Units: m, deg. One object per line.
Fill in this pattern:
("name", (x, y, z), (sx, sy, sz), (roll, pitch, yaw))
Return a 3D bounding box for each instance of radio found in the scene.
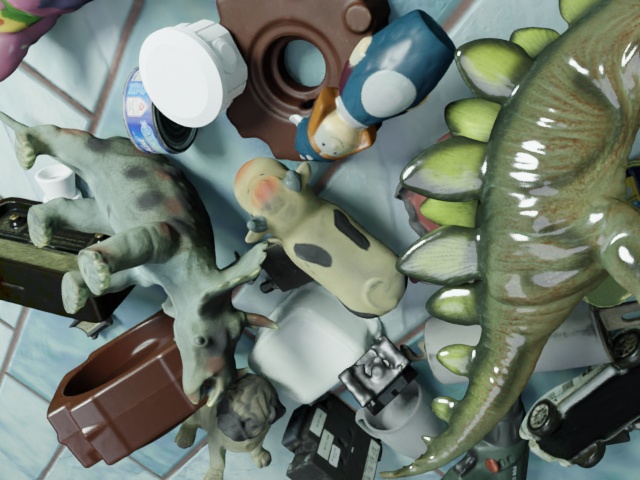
("radio", (-0.336, 0.017, 0.667), (0.230, 0.131, 0.073), (11, 126, 15))

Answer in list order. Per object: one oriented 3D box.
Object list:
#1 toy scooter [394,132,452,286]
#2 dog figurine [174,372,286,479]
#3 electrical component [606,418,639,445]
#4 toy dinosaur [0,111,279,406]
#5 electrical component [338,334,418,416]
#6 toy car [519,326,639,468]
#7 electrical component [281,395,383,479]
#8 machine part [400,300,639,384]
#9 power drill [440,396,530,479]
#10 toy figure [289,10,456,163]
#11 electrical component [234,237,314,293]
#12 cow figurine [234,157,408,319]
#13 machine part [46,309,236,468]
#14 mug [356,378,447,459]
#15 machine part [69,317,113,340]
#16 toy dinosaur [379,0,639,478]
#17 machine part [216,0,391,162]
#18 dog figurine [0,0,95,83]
("toy scooter", (0.126, -0.011, 0.502), (0.135, 0.075, 0.183), (-16, 120, 34))
("dog figurine", (-0.120, 0.210, 0.716), (0.172, 0.121, 0.190), (41, 133, 29))
("electrical component", (0.313, 0.202, 0.604), (0.094, 0.021, 0.063), (-26, 110, 34))
("toy dinosaur", (-0.188, -0.030, 0.560), (0.405, 0.192, 0.131), (54, 133, 25))
("electrical component", (0.070, 0.160, 0.618), (0.048, 0.075, 0.119), (45, 171, 29))
("toy car", (0.292, 0.159, 0.547), (0.073, 0.056, 0.201), (35, 116, -3))
("electrical component", (0.015, 0.280, 0.719), (0.134, 0.115, 0.058), (42, 123, -9))
("machine part", (0.197, 0.099, 0.545), (0.243, 0.079, 0.079), (-19, 114, 30))
("power drill", (0.156, 0.269, 0.622), (0.086, 0.207, 0.231), (30, 149, 49))
("toy figure", (0.031, -0.106, 0.413), (0.154, 0.058, 0.064), (-38, 91, 35))
("electrical component", (-0.047, 0.026, 0.612), (0.102, 0.045, 0.078), (-18, 113, 31))
("cow figurine", (-0.001, -0.002, 0.503), (0.195, 0.127, 0.085), (41, 91, -4))
("machine part", (-0.209, 0.163, 0.651), (0.087, 0.201, 0.201), (61, 168, -12))
("mug", (0.106, 0.233, 0.674), (0.110, 0.081, 0.107), (-27, 119, 29))
("machine part", (-0.372, 0.090, 0.794), (0.139, 0.039, 0.084), (43, 136, -13))
("toy dinosaur", (0.160, -0.018, 0.372), (0.199, 0.105, 0.470), (17, 97, 24))
("machine part", (-0.016, -0.152, 0.471), (0.180, 0.056, 0.179), (11, 127, 15))
("dog figurine", (-0.254, -0.223, 0.447), (0.219, 0.192, 0.108), (-34, 113, 20))
